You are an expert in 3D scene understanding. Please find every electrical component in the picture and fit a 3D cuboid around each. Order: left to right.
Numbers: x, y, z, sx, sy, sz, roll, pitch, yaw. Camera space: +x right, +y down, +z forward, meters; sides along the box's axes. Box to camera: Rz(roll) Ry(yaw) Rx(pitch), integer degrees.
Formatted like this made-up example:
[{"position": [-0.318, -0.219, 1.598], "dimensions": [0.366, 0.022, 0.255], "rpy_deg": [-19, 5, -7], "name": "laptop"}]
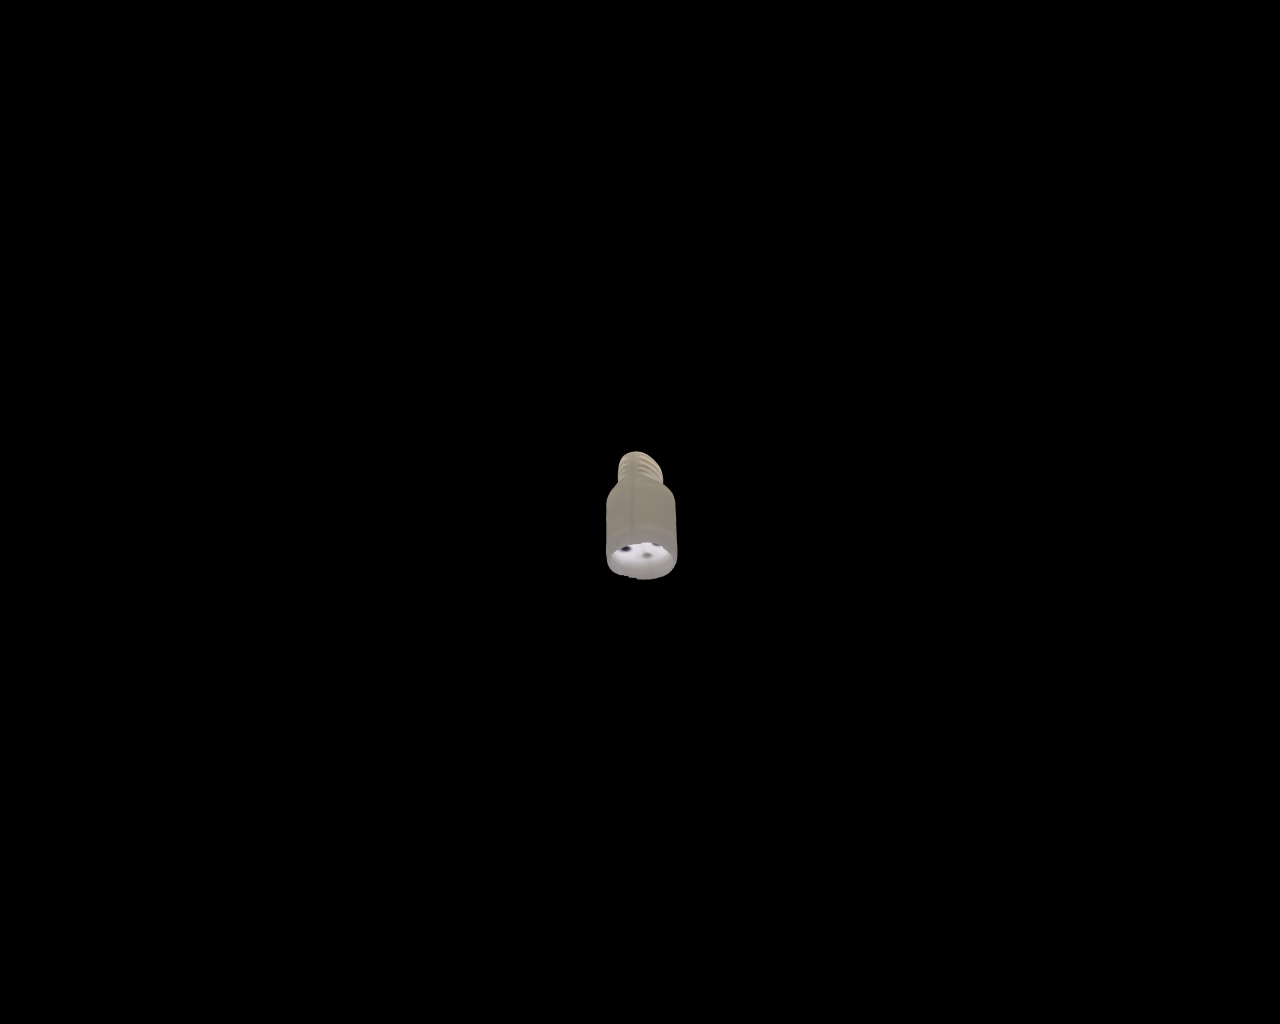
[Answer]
[{"position": [0.001, -0.003, 0.650], "dimensions": [0.043, 0.081, 0.043], "rpy_deg": [0, -35, 0], "name": "electrical component"}]
